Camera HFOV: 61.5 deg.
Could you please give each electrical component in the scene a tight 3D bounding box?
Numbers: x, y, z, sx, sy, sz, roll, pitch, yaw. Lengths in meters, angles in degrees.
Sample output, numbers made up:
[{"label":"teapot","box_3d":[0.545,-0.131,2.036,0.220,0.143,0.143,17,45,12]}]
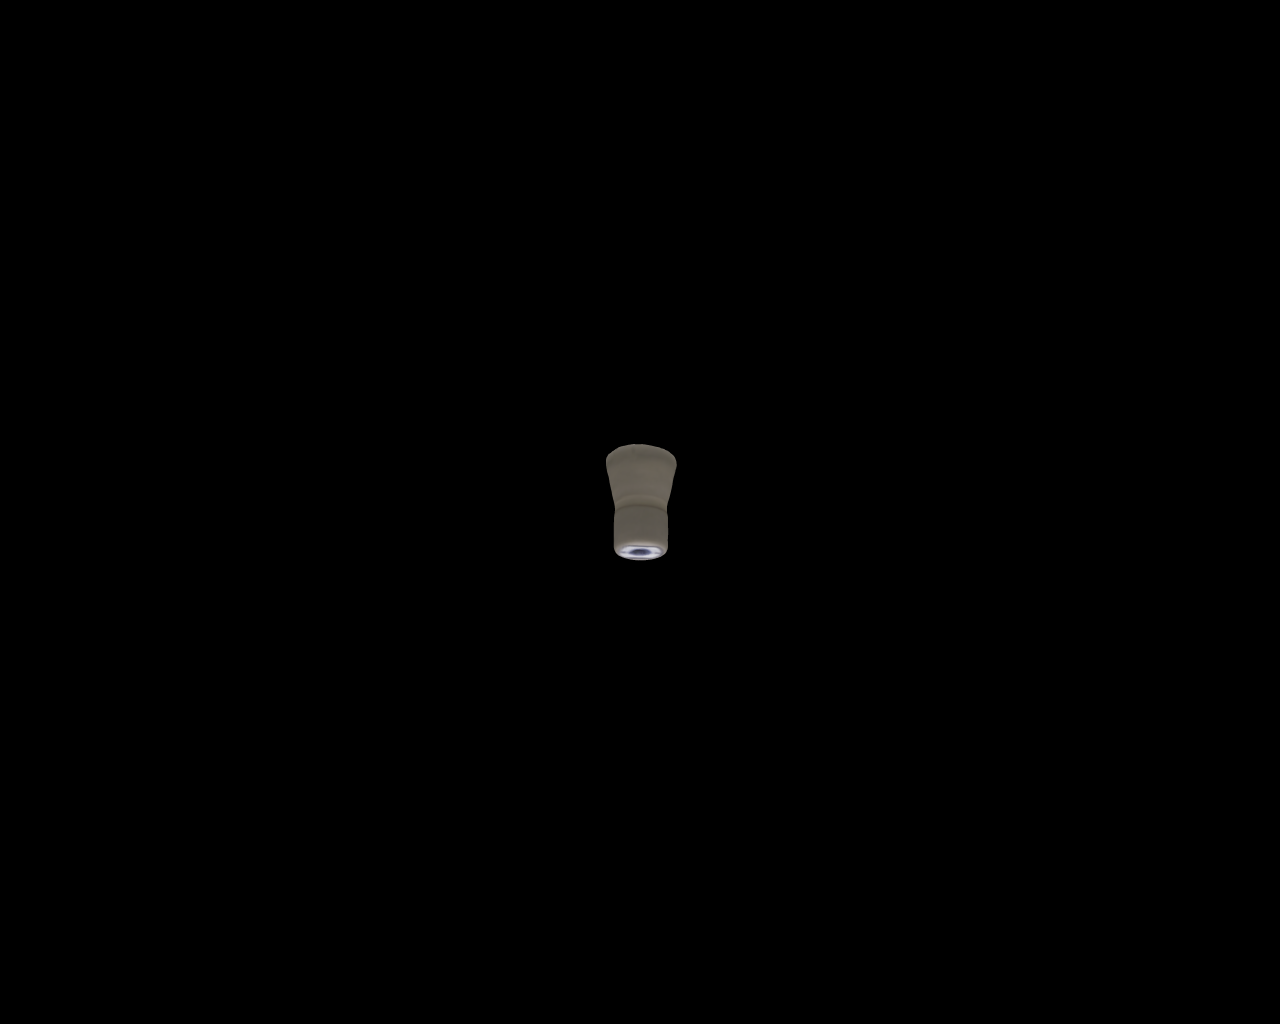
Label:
[{"label":"electrical component","box_3d":[0.001,-0.003,0.650,0.044,0.065,0.044,0,-23,0]}]
